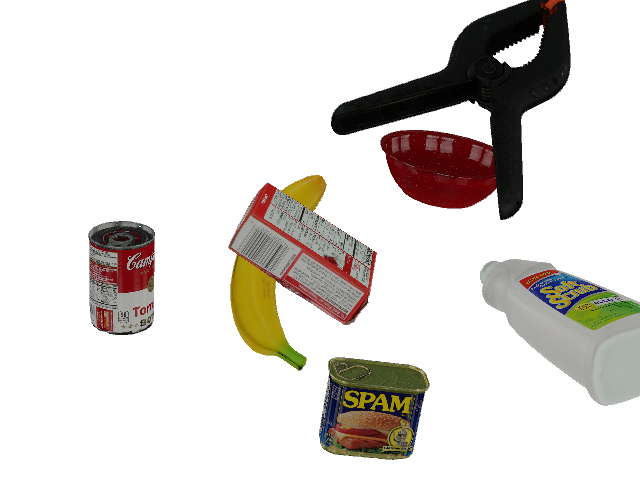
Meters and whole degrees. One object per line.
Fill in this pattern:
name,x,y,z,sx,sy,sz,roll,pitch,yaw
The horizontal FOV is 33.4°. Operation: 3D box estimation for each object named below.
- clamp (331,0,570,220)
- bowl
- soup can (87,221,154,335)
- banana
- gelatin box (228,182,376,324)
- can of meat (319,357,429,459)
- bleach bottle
clamp,0.135,-0.112,0.818,0.165,0.209,0.036,38,-22,28
bowl,0.146,-0.081,1.276,0.162,0.055,0.162,8,24,-4
soup can,-0.208,0.039,1.117,0.068,0.102,0.068,3,23,-2
banana,-0.038,0.021,0.904,0.069,0.197,0.037,12,-35,-8
gelatin box,-0.009,0.007,0.666,0.089,0.030,0.073,34,18,-6
can of meat,0.052,0.172,1.084,0.102,0.084,0.057,7,19,-6
bleach bottle,0.223,0.070,1.010,0.102,0.068,0.251,-14,21,-20
